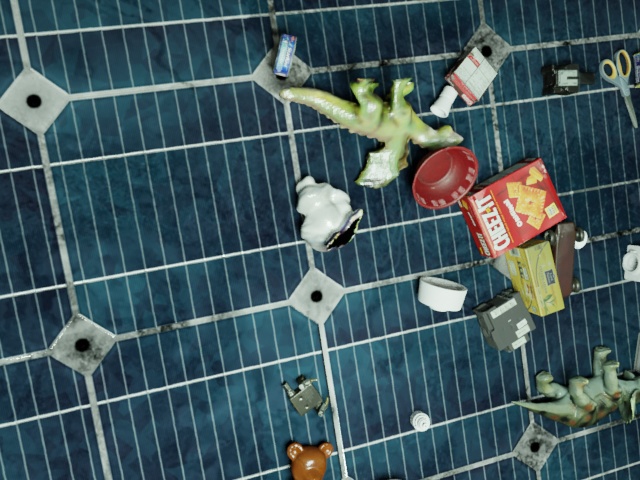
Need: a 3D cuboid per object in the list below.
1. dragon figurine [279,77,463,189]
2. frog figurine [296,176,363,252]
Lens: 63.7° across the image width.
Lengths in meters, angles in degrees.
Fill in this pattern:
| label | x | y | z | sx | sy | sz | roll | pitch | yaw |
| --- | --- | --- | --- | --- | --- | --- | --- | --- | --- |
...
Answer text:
| label | x | y | z | sx | sy | sz | roll | pitch | yaw |
| --- | --- | --- | --- | --- | --- | --- | --- | --- | --- |
| dragon figurine | 0.120 | -0.230 | 1.130 | 0.411 | 0.123 | 0.240 | -8 | 103 | -12 |
| frog figurine | 0.003 | -0.057 | 1.123 | 0.161 | 0.121 | 0.137 | 40 | 94 | 24 |
